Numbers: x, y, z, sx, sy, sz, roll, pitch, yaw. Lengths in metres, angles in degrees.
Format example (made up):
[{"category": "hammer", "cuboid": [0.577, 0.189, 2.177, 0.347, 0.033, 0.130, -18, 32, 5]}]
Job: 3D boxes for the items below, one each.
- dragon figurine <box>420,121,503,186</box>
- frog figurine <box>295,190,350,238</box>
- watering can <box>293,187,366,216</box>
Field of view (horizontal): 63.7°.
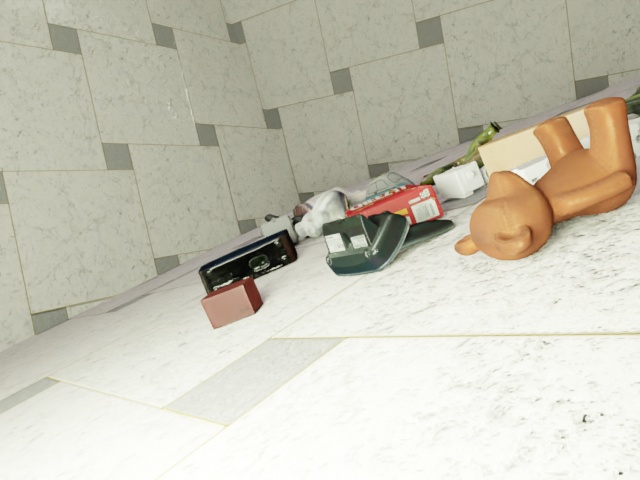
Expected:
[{"category": "dragon figurine", "cuboid": [0.355, -0.181, 1.272, 0.240, 0.122, 0.414, -33, -4, 30]}, {"category": "frog figurine", "cuboid": [0.004, -0.072, 1.438, 0.159, 0.120, 0.140, -11, 26, 6]}, {"category": "watering can", "cuboid": [0.045, -0.105, 1.592, 0.226, 0.103, 0.346, -27, 7, -21]}]
